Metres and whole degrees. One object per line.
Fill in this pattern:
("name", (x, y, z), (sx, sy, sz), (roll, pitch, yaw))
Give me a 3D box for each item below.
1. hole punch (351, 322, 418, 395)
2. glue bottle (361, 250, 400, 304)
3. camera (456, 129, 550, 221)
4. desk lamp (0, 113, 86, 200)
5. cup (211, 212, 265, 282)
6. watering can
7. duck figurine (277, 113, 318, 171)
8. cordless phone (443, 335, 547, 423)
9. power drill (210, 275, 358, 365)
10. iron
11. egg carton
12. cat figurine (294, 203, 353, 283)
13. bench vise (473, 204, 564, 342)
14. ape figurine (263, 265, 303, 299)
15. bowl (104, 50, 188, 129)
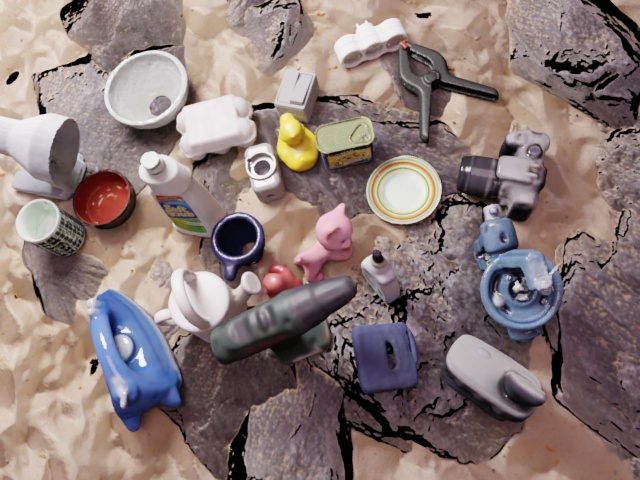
("hole punch", (0.103, 0.182, 0.898), (0.101, 0.091, 0.108), (-11, 70, 4))
("glue bottle", (0.094, 0.047, 0.901), (0.037, 0.173, 0.078), (-35, 70, -4))
("camera", (0.306, -0.120, 0.966), (0.136, 0.101, 0.143), (12, 73, 12))
("desk lamp", (-0.513, -0.153, 1.032), (0.203, 0.214, 0.118), (9, 73, 11))
("cup", (-0.133, 0.022, 0.983), (0.091, 0.095, 0.118), (6, 72, 10))
("watering can", (-0.181, 0.097, 0.911), (0.173, 0.194, 0.100), (-40, 70, -6))
("duck figurine", (-0.046, -0.183, 1.045), (0.077, 0.086, 0.104), (-21, 70, 1))
("cordless phone", (0.254, 0.193, 0.823), (0.147, 0.185, 0.094), (30, 78, 17))
("power drill", (-0.043, 0.129, 0.873), (0.229, 0.208, 0.075), (-23, 70, 0))
("iron", (-0.330, 0.174, 0.934), (0.118, 0.141, 0.258), (-31, 70, -3))
("egg carton", (-0.196, -0.212, 1.084), (0.150, 0.069, 0.107), (-15, 70, 3))
("cat figurine", (0.009, 0.003, 0.957), (0.128, 0.118, 0.067), (-40, 71, -6))
("bench vise", (0.280, 0.040, 0.852), (0.121, 0.220, 0.207), (-31, 70, -3))
("ape figurine", (-0.069, 0.077, 0.957), (0.076, 0.092, 0.078), (18, 75, 14))
("bowl", (-0.328, -0.281, 1.124), (0.167, 0.075, 0.167), (-2, 71, 7))
